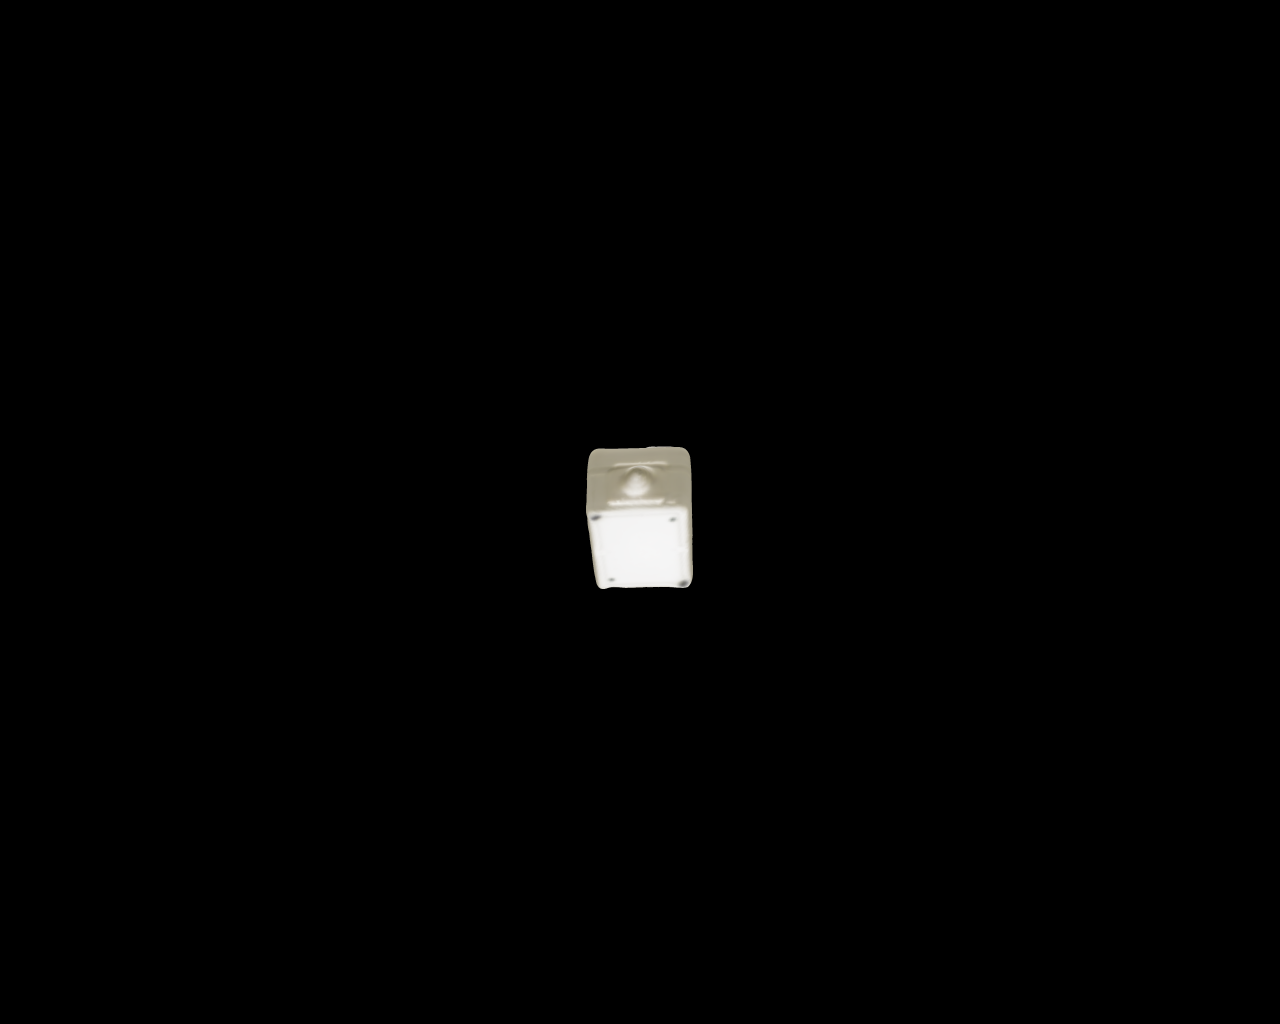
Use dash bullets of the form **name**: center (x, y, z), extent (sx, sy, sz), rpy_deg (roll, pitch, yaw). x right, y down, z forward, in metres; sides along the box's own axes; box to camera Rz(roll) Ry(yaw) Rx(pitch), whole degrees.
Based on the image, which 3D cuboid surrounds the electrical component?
- **electrical component**: center (0.001, -0.003, 0.650), extent (0.062, 0.061, 0.096), rpy_deg (-2, -40, 2)
